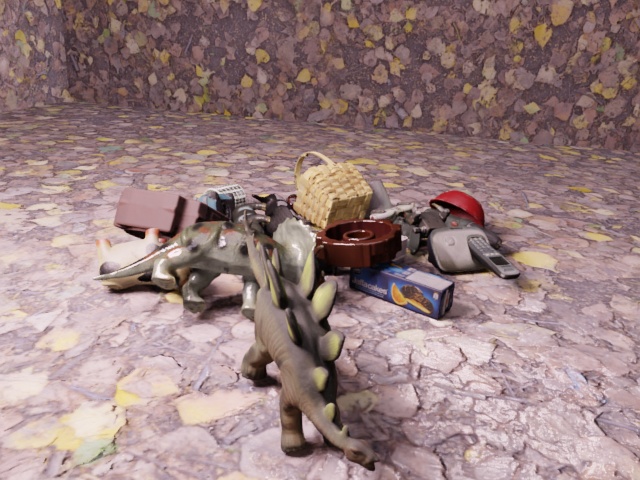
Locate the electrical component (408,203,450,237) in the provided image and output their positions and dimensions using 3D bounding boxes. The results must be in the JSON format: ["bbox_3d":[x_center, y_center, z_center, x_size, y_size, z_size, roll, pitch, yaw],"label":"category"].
[{"bbox_3d":[0.252,-0.048,1.236,0.102,0.045,0.078,1,38,-17],"label":"electrical component"}]

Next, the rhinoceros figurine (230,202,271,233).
[{"bbox_3d":[-0.172,-0.029,1.247,0.112,0.073,0.190,7,29,-9],"label":"rhinoceros figurine"}]

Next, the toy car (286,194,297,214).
[{"bbox_3d":[0.000,-0.109,1.550,0.202,0.053,0.089,-3,18,-13],"label":"toy car"}]

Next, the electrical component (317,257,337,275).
[{"bbox_3d":[-0.028,0.044,1.140,0.119,0.047,0.075,-4,21,-18],"label":"electrical component"}]

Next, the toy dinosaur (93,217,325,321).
[{"bbox_3d":[-0.164,0.028,0.944,0.405,0.131,0.192,13,48,-9],"label":"toy dinosaur"}]

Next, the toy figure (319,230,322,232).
[{"bbox_3d":[0.030,0.004,1.237,0.154,0.064,0.058,-5,-15,-13],"label":"toy figure"}]

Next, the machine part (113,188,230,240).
[{"bbox_3d":[-0.311,-0.035,1.134,0.202,0.087,0.201,10,-10,20],"label":"machine part"}]

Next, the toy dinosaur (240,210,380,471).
[{"bbox_3d":[-0.041,0.112,0.727,0.105,0.198,0.472,-4,27,-26],"label":"toy dinosaur"}]

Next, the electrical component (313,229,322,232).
[{"bbox_3d":[-0.003,-0.004,1.308,0.063,0.021,0.094,14,24,27],"label":"electrical component"}]

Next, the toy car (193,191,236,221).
[{"bbox_3d":[-0.268,-0.062,1.311,0.103,0.109,0.161,-10,8,14],"label":"toy car"}]

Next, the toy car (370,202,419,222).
[{"bbox_3d":[0.189,-0.049,1.388,0.056,0.073,0.202,20,26,37],"label":"toy car"}]

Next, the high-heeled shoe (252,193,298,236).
[{"bbox_3d":[-0.084,-0.050,1.391,0.145,0.086,0.249,23,17,-49],"label":"high-heeled shoe"}]

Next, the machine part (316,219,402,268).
[{"bbox_3d":[0.079,0.005,1.080,0.179,0.056,0.179,-6,17,2],"label":"machine part"}]

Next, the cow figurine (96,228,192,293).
[{"bbox_3d":[-0.315,0.049,1.004,0.195,0.085,0.127,-10,65,-1],"label":"cow figurine"}]

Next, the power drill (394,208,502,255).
[{"bbox_3d":[0.299,-0.019,1.324,0.207,0.085,0.232,-13,26,-27],"label":"power drill"}]

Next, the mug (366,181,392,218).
[{"bbox_3d":[0.146,-0.091,1.469,0.081,0.109,0.107,-7,65,-44],"label":"mug"}]

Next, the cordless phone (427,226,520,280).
[{"bbox_3d":[0.327,0.044,1.159,0.147,0.088,0.184,-3,26,-19],"label":"cordless phone"}]

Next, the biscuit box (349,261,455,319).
[{"bbox_3d":[0.153,0.086,1.039,0.203,0.062,0.059,18,25,34],"label":"biscuit box"}]
